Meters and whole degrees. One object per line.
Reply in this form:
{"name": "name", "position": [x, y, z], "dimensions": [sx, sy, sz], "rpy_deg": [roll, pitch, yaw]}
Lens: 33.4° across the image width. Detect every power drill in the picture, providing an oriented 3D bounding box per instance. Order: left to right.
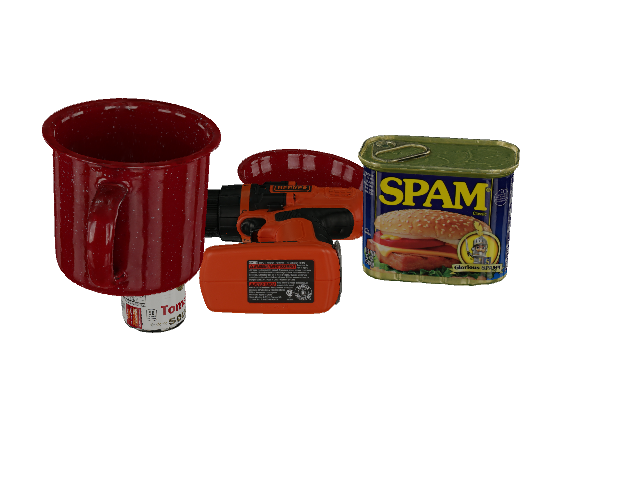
{"name": "power drill", "position": [-0.051, -0.002, 0.875], "dimensions": [0.184, 0.057, 0.187], "rpy_deg": [-2, 21, 2]}

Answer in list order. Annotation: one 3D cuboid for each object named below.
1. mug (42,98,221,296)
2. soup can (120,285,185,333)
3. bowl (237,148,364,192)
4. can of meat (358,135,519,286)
{"name": "mug", "position": [-0.103, -0.017, 0.568], "dimensions": [0.093, 0.081, 0.117], "rpy_deg": [6, 28, -1]}
{"name": "soup can", "position": [-0.175, 0.037, 1.117], "dimensions": [0.068, 0.102, 0.068], "rpy_deg": [2, 25, -1]}
{"name": "bowl", "position": [-0.020, -0.054, 1.263], "dimensions": [0.162, 0.055, 0.162], "rpy_deg": [6, 26, -3]}
{"name": "can of meat", "position": [0.076, -0.019, 0.700], "dimensions": [0.102, 0.084, 0.057], "rpy_deg": [4, 25, 10]}
